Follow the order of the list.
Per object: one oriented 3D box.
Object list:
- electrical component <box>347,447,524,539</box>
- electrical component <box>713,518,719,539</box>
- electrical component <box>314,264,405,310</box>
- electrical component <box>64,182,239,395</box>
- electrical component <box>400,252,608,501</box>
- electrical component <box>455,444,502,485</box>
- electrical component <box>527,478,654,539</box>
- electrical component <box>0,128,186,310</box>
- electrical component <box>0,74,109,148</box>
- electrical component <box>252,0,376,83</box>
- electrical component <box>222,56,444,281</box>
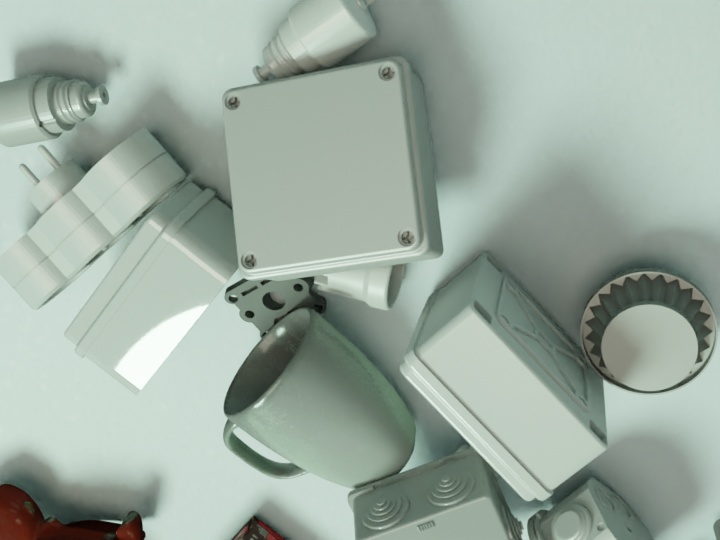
[{"bbox_3d":[0.049,0.165,0.642,0.100,0.048,0.099,-21,114,7],"label":"electrical component"},{"bbox_3d":[0.239,0.193,0.639,0.058,0.078,0.057,-22,121,18],"label":"electrical component"},{"bbox_3d":[0.000,0.000,0.644,0.046,0.040,0.040,13,111,14],"label":"electrical component"},{"bbox_3d":[-0.119,0.010,0.655,0.057,0.078,0.113,39,113,-5],"label":"electrical component"},{"bbox_3d":[0.084,0.057,0.607,0.056,0.108,0.108,-42,95,20],"label":"electrical component"},{"bbox_3d":[0.075,0.122,0.671,0.035,0.035,0.061,38,110,-1],"label":"electrical component"},{"bbox_3d":[0.143,0.170,0.648,0.051,0.080,0.080,-43,95,17],"label":"electrical component"},{"bbox_3d":[-0.179,-0.043,0.664,0.138,0.052,0.073,-38,97,22],"label":"electrical component"},{"bbox_3d":[-0.190,-0.099,0.654,0.078,0.040,0.040,-8,107,15],"label":"electrical component"},{"bbox_3d":[-0.027,-0.130,0.605,0.078,0.040,0.040,-32,99,21],"label":"electrical component"},{"bbox_3d":[-0.015,-0.053,0.603,0.109,0.056,0.108,-8,84,16],"label":"electrical component"}]
